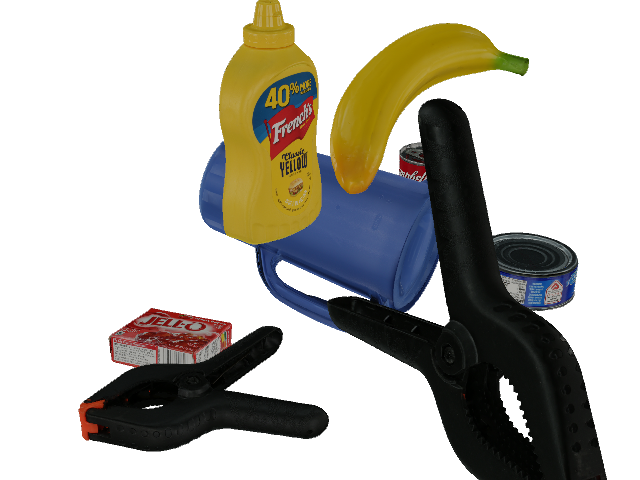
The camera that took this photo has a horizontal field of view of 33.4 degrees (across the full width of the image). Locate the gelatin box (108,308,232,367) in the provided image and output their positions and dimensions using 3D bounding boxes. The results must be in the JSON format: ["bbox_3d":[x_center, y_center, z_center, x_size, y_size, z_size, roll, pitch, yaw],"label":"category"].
[{"bbox_3d":[-0.136,0.092,0.976,0.089,0.030,0.073,9,20,21],"label":"gelatin box"}]

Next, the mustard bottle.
[{"bbox_3d":[-0.040,-0.099,0.868,0.058,0.192,0.096,19,31,37],"label":"mustard bottle"}]

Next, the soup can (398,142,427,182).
[{"bbox_3d":[0.124,-0.056,1.254,0.068,0.102,0.068,0,27,0],"label":"soup can"}]

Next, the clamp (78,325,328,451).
[{"bbox_3d":[-0.088,0.107,0.775,0.171,0.039,0.120,-3,25,-11],"label":"clamp"}]

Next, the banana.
[{"bbox_3d":[0.057,-0.096,0.677,0.070,0.037,0.197,32,49,26],"label":"banana"}]

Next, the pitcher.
[{"bbox_3d":[-0.003,-0.017,1.086,0.243,0.145,0.149,20,25,22],"label":"pitcher"}]

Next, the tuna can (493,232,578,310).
[{"bbox_3d":[0.174,0.025,0.905,0.086,0.034,0.086,2,25,-1],"label":"tuna can"}]

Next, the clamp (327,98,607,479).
[{"bbox_3d":[0.077,0.043,0.527,0.036,0.165,0.210,-8,44,-30],"label":"clamp"}]
